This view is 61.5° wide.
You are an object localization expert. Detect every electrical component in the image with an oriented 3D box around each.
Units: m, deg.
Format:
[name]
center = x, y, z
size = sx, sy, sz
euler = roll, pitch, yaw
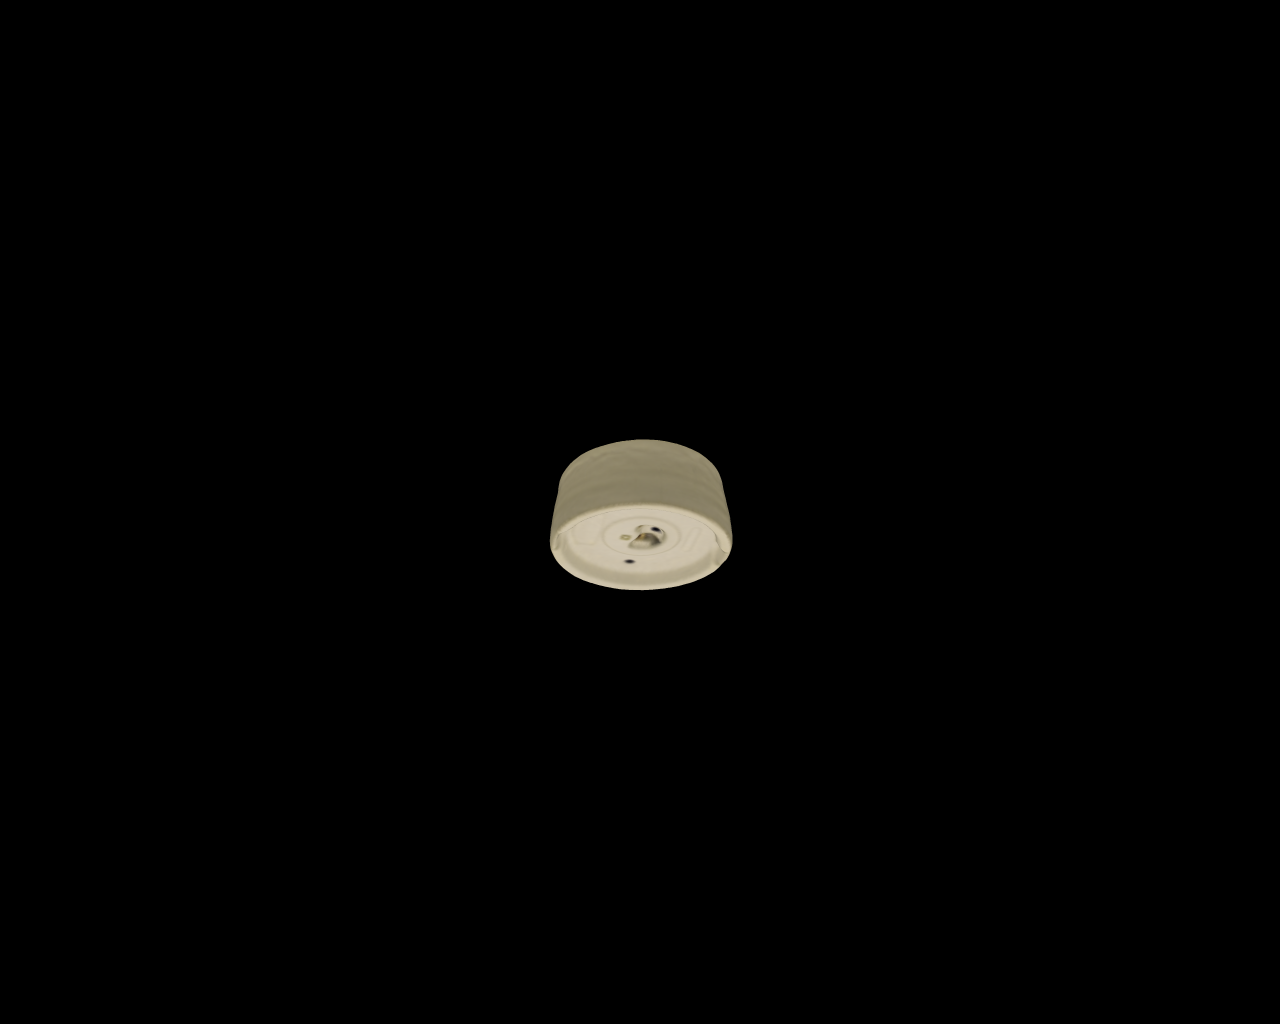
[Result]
[electrical component]
center = 0.001, -0.003, 0.650
size = 0.108, 0.060, 0.108
euler = 0, -31, 0
